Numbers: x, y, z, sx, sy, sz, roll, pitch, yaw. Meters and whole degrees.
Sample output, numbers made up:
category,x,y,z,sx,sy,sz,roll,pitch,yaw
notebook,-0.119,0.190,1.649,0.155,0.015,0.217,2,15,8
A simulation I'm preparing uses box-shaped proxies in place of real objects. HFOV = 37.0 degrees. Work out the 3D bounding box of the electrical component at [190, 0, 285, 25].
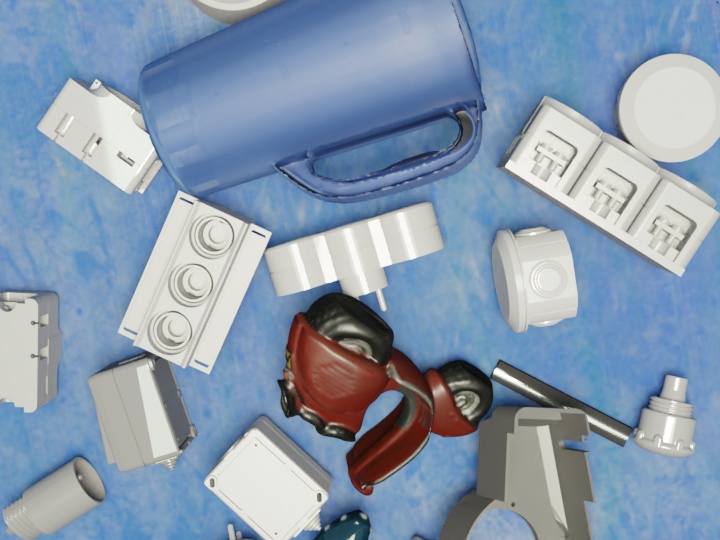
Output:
category,x,y,z,sx,sy,sz,roll,pitch,yaw
electrical component,-0.095,-0.246,0.825,0.108,0.060,0.108,0,95,3

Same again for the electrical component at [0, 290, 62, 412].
category,x,y,z,sx,sy,sz,roll,pitch,yaw
electrical component,-0.274,0.064,0.865,0.050,0.055,0.089,2,95,3

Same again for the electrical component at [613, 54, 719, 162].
category,x,y,z,sx,sy,sz,roll,pitch,yaw
electrical component,0.235,-0.122,0.823,0.080,0.051,0.080,0,95,3

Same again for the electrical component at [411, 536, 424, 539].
category,x,y,z,sx,sy,sz,roll,pitch,yaw
electrical component,0.068,0.247,0.871,0.065,0.044,0.044,21,96,-3

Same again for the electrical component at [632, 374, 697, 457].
category,x,y,z,sx,sy,sz,roll,pitch,yaw
electrical component,0.244,0.114,0.848,0.048,0.048,0.062,12,89,2

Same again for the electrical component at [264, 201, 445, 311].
category,x,y,z,sx,sy,sz,roll,pitch,yaw
electrical component,0.000,0.000,0.846,0.138,0.052,0.073,-16,94,4

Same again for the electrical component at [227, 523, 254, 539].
category,x,y,z,sx,sy,sz,roll,pitch,yaw
electrical component,-0.095,0.242,0.867,0.047,0.083,0.075,-21,55,5

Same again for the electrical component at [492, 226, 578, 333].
category,x,y,z,sx,sy,sz,roll,pitch,yaw
electrical component,0.133,0.006,0.826,0.051,0.080,0.080,-9,95,-2

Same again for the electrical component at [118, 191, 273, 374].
category,x,y,z,sx,sy,sz,roll,pitch,yaw
electrical component,-0.128,0.009,0.848,0.079,0.063,0.121,25,96,1

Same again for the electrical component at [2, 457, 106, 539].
category,x,y,z,sx,sy,sz,roll,pitch,yaw
electrical component,-0.255,0.193,0.882,0.081,0.043,0.043,-32,93,6

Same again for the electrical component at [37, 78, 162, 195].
category,x,y,z,sx,sy,sz,roll,pitch,yaw
electrical component,-0.196,-0.109,0.848,0.089,0.050,0.055,36,96,0

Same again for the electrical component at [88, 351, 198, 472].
category,x,y,z,sx,sy,sz,roll,pitch,yaw
electrical component,-0.175,0.118,0.862,0.061,0.061,0.096,-18,94,4

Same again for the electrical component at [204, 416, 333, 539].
category,x,y,z,sx,sy,sz,roll,pitch,yaw
electrical component,-0.066,0.172,0.861,0.096,0.061,0.061,43,95,-1

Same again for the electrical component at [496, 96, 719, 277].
category,x,y,z,sx,sy,sz,roll,pitch,yaw
electrical component,0.186,-0.064,0.811,0.150,0.089,0.061,32,96,0
